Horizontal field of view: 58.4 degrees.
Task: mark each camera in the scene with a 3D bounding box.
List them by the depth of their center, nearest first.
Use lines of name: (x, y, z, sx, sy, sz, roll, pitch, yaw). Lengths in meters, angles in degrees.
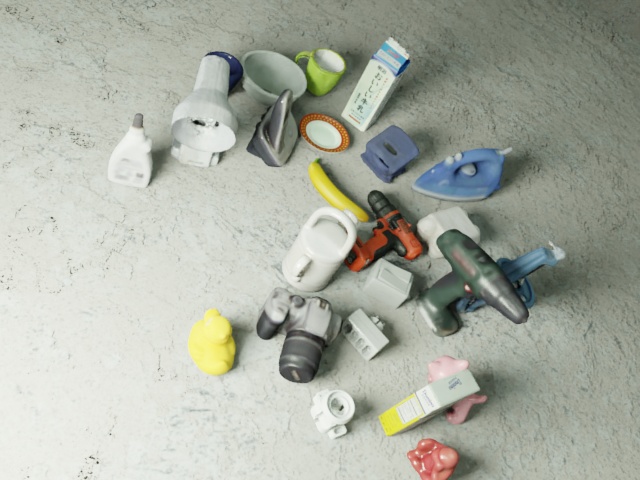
camera: (-0.038, 0.165, 0.990, 0.143, 0.100, 0.137, 24, 49, -9)

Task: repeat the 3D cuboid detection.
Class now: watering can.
watering can: (0.008, 0.002, 1.073, 0.101, 0.194, 0.173, 25, 48, -8)

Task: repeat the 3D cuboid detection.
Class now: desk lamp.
desk lamp: (-0.229, -0.239, 1.122, 0.118, 0.213, 0.203, 12, 51, -18)

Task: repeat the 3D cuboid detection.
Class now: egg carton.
egg carton: (0.295, -0.018, 1.316, 0.151, 0.069, 0.107, -17, 65, -35)

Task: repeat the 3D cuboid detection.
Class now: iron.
iron: (0.357, -0.177, 1.419, 0.259, 0.141, 0.118, -8, 60, -31)

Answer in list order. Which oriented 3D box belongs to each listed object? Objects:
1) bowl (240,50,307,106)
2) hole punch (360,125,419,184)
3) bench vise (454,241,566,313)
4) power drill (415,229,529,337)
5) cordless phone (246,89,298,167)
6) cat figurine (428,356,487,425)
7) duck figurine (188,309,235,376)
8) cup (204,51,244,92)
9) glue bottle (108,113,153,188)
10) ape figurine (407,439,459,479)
bowl: (-0.120, -0.373, 1.372, 0.168, 0.074, 0.167, 14, 51, -17)
hole punch: (0.170, -0.208, 1.382, 0.101, 0.091, 0.108, -30, 73, -39)
bench vise: (0.390, 0.086, 1.184, 0.208, 0.219, 0.121, -10, 60, -32)
power drill: (0.284, 0.103, 1.126, 0.076, 0.208, 0.229, -13, 62, -33)
cordless phone: (-0.079, -0.263, 1.235, 0.094, 0.185, 0.147, 25, 48, -7)
cat figurine: (0.244, 0.263, 1.047, 0.128, 0.117, 0.067, 38, 48, 4)
duck figurine: (-0.170, 0.162, 0.936, 0.078, 0.086, 0.104, -5, 58, -29)
cup: (-0.230, -0.353, 1.288, 0.092, 0.095, 0.118, 21, 49, -11)
glue bottle: (-0.337, -0.165, 1.039, 0.078, 0.173, 0.037, 12, 51, -18)
ape figurine: (0.199, 0.371, 0.960, 0.076, 0.092, 0.078, 21, 49, -11)
